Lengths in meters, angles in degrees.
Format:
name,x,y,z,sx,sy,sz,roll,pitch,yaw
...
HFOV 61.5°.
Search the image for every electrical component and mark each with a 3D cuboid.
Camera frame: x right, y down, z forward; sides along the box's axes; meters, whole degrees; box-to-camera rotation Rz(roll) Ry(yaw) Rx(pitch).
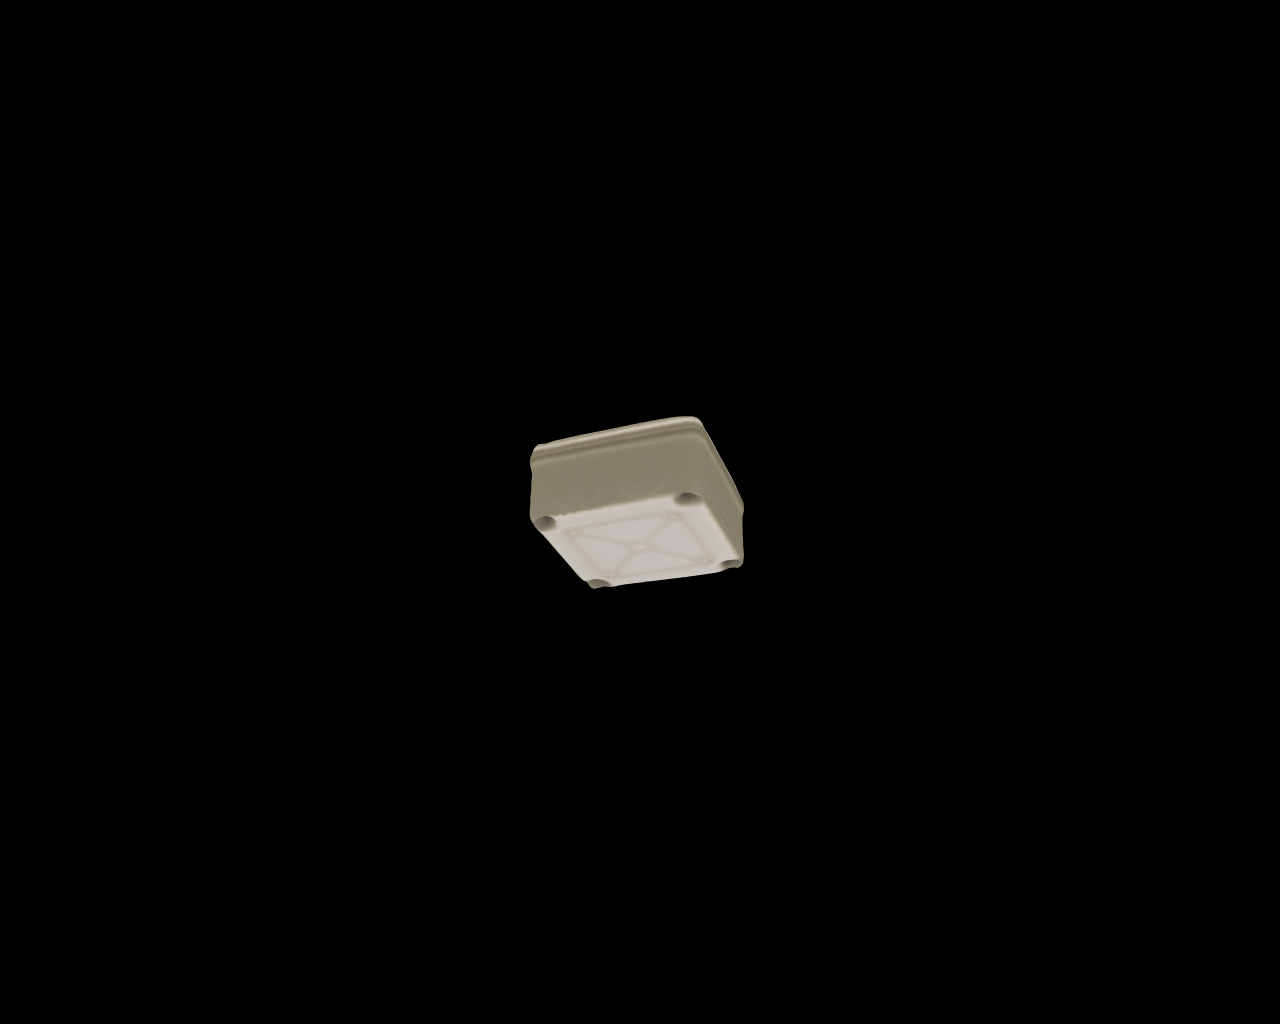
name,x,y,z,sx,sy,sz,roll,pitch,yaw
electrical component,0.001,-0.003,0.650,0.109,0.056,0.108,-9,-30,17
